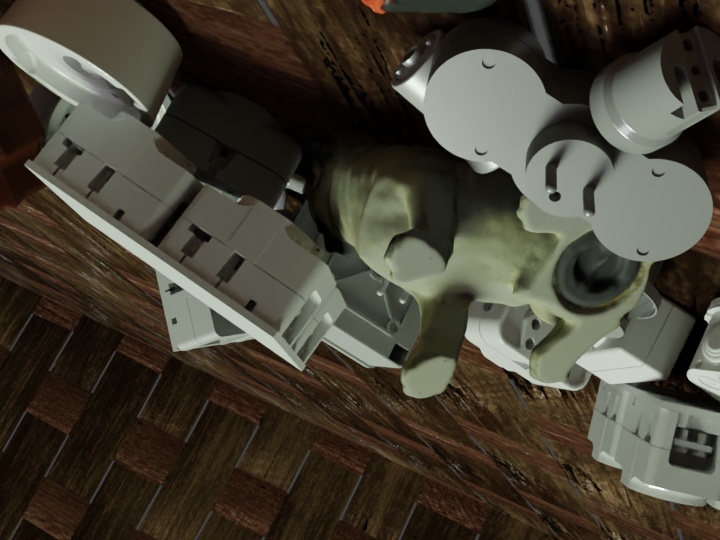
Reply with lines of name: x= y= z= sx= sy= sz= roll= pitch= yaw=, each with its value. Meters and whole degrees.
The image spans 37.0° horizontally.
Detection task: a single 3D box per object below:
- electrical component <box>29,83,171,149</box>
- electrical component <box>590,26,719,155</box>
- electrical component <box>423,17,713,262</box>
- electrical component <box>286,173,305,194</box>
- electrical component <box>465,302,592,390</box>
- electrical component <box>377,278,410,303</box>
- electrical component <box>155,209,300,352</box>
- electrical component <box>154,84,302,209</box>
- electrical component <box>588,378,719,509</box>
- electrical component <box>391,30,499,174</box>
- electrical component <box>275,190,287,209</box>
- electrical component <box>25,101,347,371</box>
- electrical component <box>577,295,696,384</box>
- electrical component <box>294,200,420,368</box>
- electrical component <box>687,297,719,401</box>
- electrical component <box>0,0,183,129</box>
electrical component: x=-0.196 y=-0.101 z=0.790 sx=0.060 sy=0.108 sz=0.108 roll=24 pitch=168 yaw=42
electrical component: x=0.118 y=-0.070 z=0.419 sx=0.040 sy=0.040 sz=0.046 roll=30 pitch=161 yaw=-11
electrical component: x=0.089 y=-0.047 z=0.458 sx=0.138 sy=0.073 sz=0.052 roll=30 pitch=124 yaw=-11
electrical component: x=-0.068 y=-0.073 z=0.791 sx=0.061 sy=0.035 sz=0.035 roll=24 pitch=167 yaw=9
electrical component: x=0.129 y=0.048 z=0.819 sx=0.095 sy=0.053 sz=0.059 roll=34 pitch=166 yaw=-24
electrical component: x=0.037 y=-0.014 z=0.714 sx=0.066 sy=0.076 sz=0.047 roll=18 pitch=163 yaw=35
electrical component: x=-0.073 y=0.004 z=0.815 sx=0.150 sy=0.089 sz=0.062 roll=-6 pitch=170 yaw=-46
electrical component: x=-0.091 y=-0.084 z=0.741 sx=0.095 sy=0.059 sz=0.054 roll=29 pitch=167 yaw=-6
electrical component: x=0.227 y=0.119 z=0.733 sx=0.105 sy=0.060 sz=0.186 roll=13 pitch=180 yaw=1
electrical component: x=0.048 y=-0.082 z=0.512 sx=0.065 sy=0.044 sz=0.044 roll=38 pitch=164 yaw=-20
electrical component: x=-0.114 y=-0.047 z=0.853 sx=0.064 sy=0.099 sz=0.099 roll=28 pitch=168 yaw=25
electrical component: x=-0.101 y=-0.022 z=0.669 sx=0.186 sy=0.060 sz=0.105 roll=33 pitch=170 yaw=13
electrical component: x=0.164 y=0.036 z=0.717 sx=0.076 sy=0.047 sz=0.083 roll=32 pitch=167 yaw=-6
electrical component: x=0.000 y=0.000 z=0.773 sx=0.109 sy=0.108 sz=0.056 roll=34 pitch=163 yaw=-24
electrical component: x=0.236 y=0.053 z=0.627 sx=0.080 sy=0.051 sz=0.080 roll=26 pitch=167 yaw=7
electrical component: x=-0.161 y=-0.140 z=0.659 sx=0.108 sy=0.060 sz=0.108 roll=26 pitch=167 yaw=6
